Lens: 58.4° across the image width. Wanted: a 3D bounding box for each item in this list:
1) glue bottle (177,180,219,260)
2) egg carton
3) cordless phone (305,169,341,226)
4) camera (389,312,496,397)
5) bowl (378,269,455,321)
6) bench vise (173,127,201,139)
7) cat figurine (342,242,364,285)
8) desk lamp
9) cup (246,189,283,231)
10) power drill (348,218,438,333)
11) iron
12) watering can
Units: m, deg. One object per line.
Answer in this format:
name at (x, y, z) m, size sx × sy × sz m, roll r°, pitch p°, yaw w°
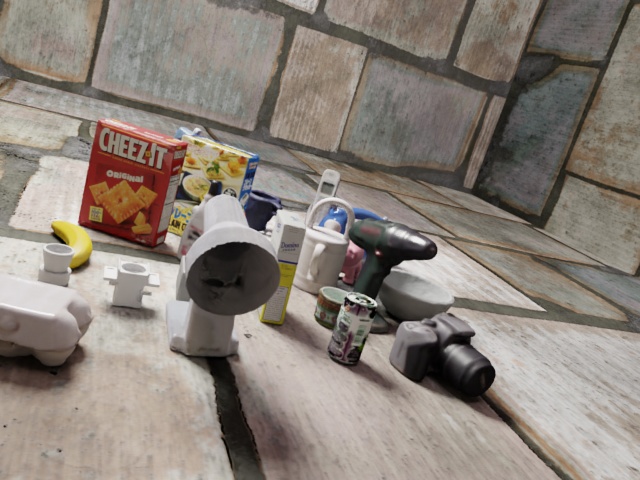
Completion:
glue bottle at (-0.220, -0.031, 1.088) m, size 0.078 × 0.173 × 0.037 m, roll 24°, pitch 16°, yaw 23°
egg carton at (-0.358, 0.095, 0.688) m, size 0.150 × 0.069 × 0.107 m, roll 15°, pitch 15°, yaw -10°
cordless phone at (0.045, -0.091, 1.573) m, size 0.147 × 0.185 × 0.094 m, roll 16°, pitch 15°, yaw -4°
camera at (0.212, 0.187, 0.939) m, size 0.144 × 0.101 × 0.136 m, roll 7°, pitch 18°, yaw -33°
bowl at (0.186, 0.125, 1.178) m, size 0.167 × 0.075 × 0.167 m, roll 16°, pitch 15°, yaw -4°
bench vise at (-0.363, -0.173, 1.340) m, size 0.207 × 0.220 × 0.121 m, roll 18°, pitch 15°, yaw 1°
cat figurine at (0.069, 0.033, 1.289) m, size 0.067 × 0.118 × 0.128 m, roll 21°, pitch 16°, yaw 14°
desk lamp at (-0.143, 0.054, 0.794) m, size 0.118 × 0.213 × 0.202 m, roll 11°, pitch 16°, yaw -23°
cup at (-0.143, -0.066, 1.447) m, size 0.117 × 0.095 × 0.092 m, roll 29°, pitch 19°, yaw 38°
power drill at (0.116, 0.061, 1.071) m, size 0.076 × 0.208 × 0.228 m, roll 8°, pitch 18°, yaw -32°
iron at (0.107, -0.016, 1.461) m, size 0.259 × 0.141 × 0.118 m, roll 9°, pitch 17°, yaw -28°
watering can at (0.009, 0.004, 1.181) m, size 0.101 × 0.194 × 0.172 m, roll 13°, pitch 16°, yaw -17°
